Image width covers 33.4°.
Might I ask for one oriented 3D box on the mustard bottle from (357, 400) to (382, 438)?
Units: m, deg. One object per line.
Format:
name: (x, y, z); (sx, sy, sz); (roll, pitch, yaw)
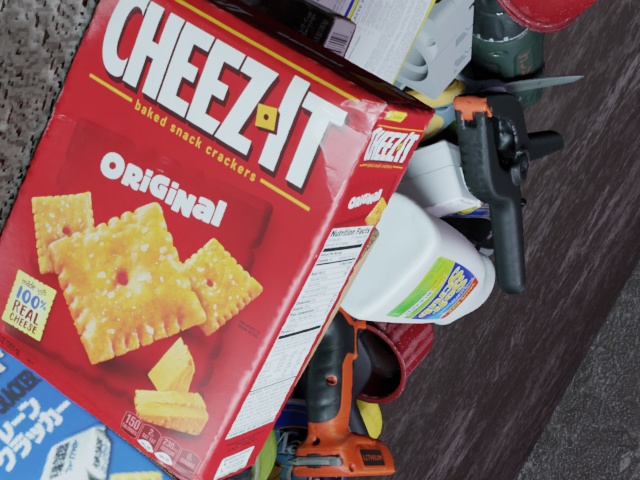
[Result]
mustard bottle: (-0.010, 0.249, 1.153); (0.191, 0.058, 0.096); (-43, 156, -31)

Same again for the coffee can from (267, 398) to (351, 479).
coffee can: (-0.031, 0.226, 0.946); (0.140, 0.103, 0.103); (-76, 177, -45)

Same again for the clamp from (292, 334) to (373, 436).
clamp: (0.015, 0.149, 1.031); (0.120, 0.039, 0.172); (9, 118, -26)

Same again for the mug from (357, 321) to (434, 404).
mug: (0.064, 0.094, 1.064); (0.081, 0.093, 0.117); (-39, 147, -49)

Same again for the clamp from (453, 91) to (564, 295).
clamp: (0.157, -0.053, 0.909); (0.209, 0.036, 0.164); (35, 66, -57)

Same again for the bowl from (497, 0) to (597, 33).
bowl: (0.188, -0.240, 0.806); (0.161, 0.055, 0.162); (-4, 96, -41)

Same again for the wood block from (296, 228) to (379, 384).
wood block: (-0.049, 0.055, 0.696); (0.090, 0.091, 0.206); (-49, 170, -39)

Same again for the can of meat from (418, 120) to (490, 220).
can of meat: (0.134, -0.070, 0.983); (0.083, 0.058, 0.102); (-1, 105, -41)

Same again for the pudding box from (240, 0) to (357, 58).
pudding box: (-0.043, -0.087, 0.583); (0.113, 0.090, 0.039); (-63, 159, 12)

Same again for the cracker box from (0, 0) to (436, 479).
cracker box: (-0.067, -0.009, 0.537); (0.214, 0.164, 0.072); (-64, 160, 15)

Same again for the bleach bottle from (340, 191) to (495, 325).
bleach bottle: (0.098, 0.026, 0.913); (0.103, 0.068, 0.250); (-48, 155, 15)

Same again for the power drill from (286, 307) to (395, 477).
power drill: (0.025, 0.108, 0.918); (0.184, 0.057, 0.187); (15, 68, -58)

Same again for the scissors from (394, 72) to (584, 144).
scissors: (0.133, -0.115, 0.918); (0.201, 0.016, 0.096); (-1, 140, -36)

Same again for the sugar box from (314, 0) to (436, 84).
sugar box: (0.009, -0.144, 0.679); (0.176, 0.048, 0.093); (4, 116, -62)
